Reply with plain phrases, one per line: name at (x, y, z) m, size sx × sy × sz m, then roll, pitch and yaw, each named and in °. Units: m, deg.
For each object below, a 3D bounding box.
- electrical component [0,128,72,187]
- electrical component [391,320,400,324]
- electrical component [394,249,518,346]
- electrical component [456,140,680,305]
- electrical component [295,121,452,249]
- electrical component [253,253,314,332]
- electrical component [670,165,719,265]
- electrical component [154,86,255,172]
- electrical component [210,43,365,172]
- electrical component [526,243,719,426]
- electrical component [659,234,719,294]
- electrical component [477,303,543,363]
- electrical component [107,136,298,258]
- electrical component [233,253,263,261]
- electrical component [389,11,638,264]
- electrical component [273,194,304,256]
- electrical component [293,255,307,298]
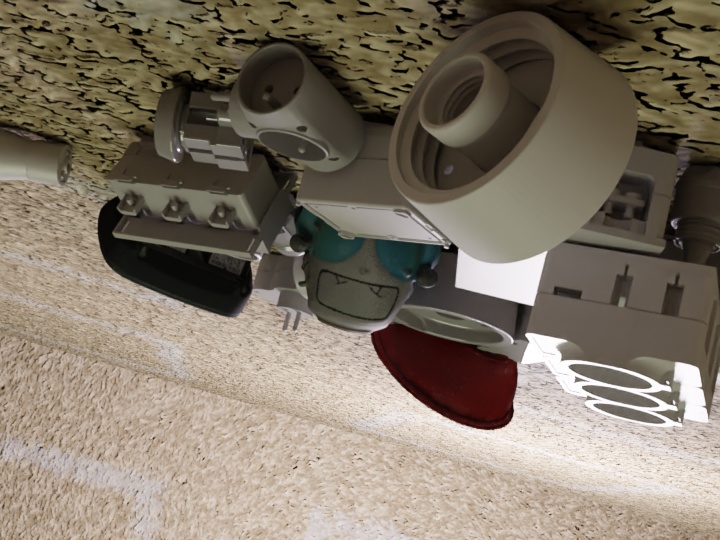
electrical component at (-0.268, -0.090, 0.875) m, size 0.065 × 0.044 × 0.044 m, roll 10°, pitch 166°, yaw 2°
electrical component at (0.041, 0.021, 0.954) m, size 0.047 × 0.055 × 0.055 m, roll 1°, pitch 161°, yaw 34°
electrical component at (0.079, 0.018, 0.879) m, size 0.108 × 0.060 × 0.108 m, roll 14°, pitch 167°, yaw 3°
electrical component at (0.118, -0.028, 0.650) m, size 0.105 × 0.060 × 0.186 m, roll 14°, pitch 167°, yaw 7°
electrical component at (0.021, -0.054, 0.651) m, size 0.096 × 0.061 × 0.062 m, roll 7°, pitch 164°, yaw 33°
electrical component at (-0.058, 0.024, 1.029) m, size 0.052 × 0.073 × 0.138 m, roll 24°, pitch 164°, yaw -31°
electrical component at (0.186, -0.024, 0.586) m, size 0.035 × 0.061 × 0.035 m, roll 14°, pitch 167°, yaw 4°
electrical component at (-0.097, -0.089, 0.675) m, size 0.055 × 0.048 × 0.066 m, roll 7°, pitch 166°, yaw 3°
electrical component at (-0.048, -0.092, 0.611) m, size 0.079 × 0.044 × 0.077 m, roll 9°, pitch 165°, yaw 28°
electrical component at (0.157, 0.043, 0.621) m, size 0.089 × 0.061 × 0.150 m, roll 11°, pitch 165°, yaw 23°
electrical component at (0.229, 0.017, 0.709) m, size 0.096 × 0.061 × 0.061 m, roll 12°, pitch 166°, yaw 12°
electrical component at (0.145, 0.044, 0.924) m, size 0.050 × 0.055 × 0.089 m, roll 19°, pitch 166°, yaw -15°
electrical component at (-0.119, -0.056, 0.788) m, size 0.121 × 0.078 × 0.063 m, roll 9°, pitch 143°, yaw 26°
electrical component at (-0.095, -0.035, 0.887) m, size 0.040 × 0.046 × 0.040 m, roll 14°, pitch 167°, yaw 4°
electrical component at (0.061, -0.064, 0.479) m, size 0.060 × 0.108 × 0.108 m, roll 33°, pitch 159°, yaw -35°
electrical component at (-0.058, -0.038, 0.855) m, size 0.040 × 0.040 × 0.046 m, roll 10°, pitch 160°, yaw 22°
electrical component at (-0.023, -0.001, 0.933) m, size 0.047 × 0.055 × 0.055 m, roll 2°, pitch 162°, yaw 32°
